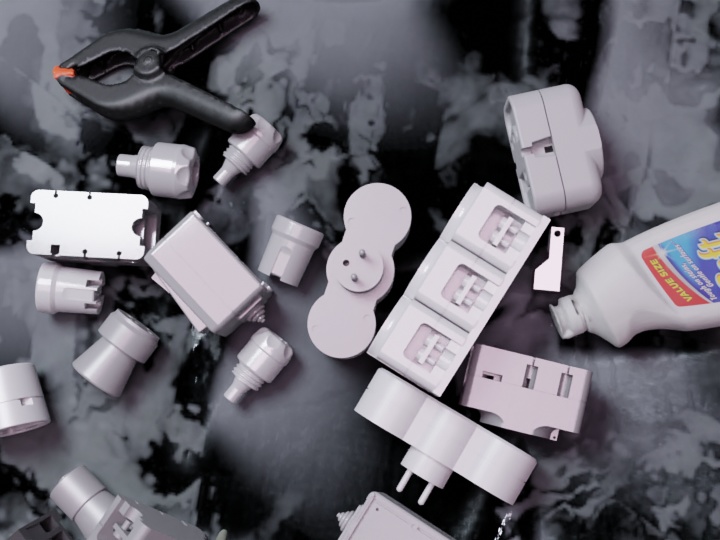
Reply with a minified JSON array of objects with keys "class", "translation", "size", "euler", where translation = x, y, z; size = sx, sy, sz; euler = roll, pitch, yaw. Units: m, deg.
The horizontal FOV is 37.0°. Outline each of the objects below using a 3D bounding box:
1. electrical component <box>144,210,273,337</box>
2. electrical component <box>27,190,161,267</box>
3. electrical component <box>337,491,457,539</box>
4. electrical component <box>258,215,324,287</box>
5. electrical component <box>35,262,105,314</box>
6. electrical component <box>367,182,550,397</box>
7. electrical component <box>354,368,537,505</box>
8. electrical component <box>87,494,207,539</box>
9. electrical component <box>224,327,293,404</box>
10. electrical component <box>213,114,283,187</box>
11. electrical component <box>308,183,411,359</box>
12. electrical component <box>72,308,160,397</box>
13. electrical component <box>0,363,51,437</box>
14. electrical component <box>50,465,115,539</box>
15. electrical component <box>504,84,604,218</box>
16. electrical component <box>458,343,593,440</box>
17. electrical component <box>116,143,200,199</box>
[{"class":"electrical component","translation":[-0.113,0.012,0.827],"size":[0.061,0.061,0.096],"euler":[-44,84,-3]},{"class":"electrical component","translation":[-0.205,-0.031,0.838],"size":[0.089,0.055,0.050],"euler":[3,83,2]},{"class":"electrical component","translation":[0.025,0.209,0.803],"size":[0.096,0.061,0.061],"euler":[31,84,14]},{"class":"electrical component","translation":[-0.055,-0.015,0.840],"size":[0.040,0.040,0.046],"euler":[23,91,4]},{"class":"electrical component","translation":[-0.226,0.016,0.842],"size":[0.046,0.040,0.040],"euler":[6,84,-3]},{"class":"electrical component","translation":[0.072,0.015,0.806],"size":[0.062,0.089,0.150],"euler":[32,85,5]},{"class":"electrical component","translation":[0.056,0.140,0.811],"size":[0.138,0.052,0.073],"euler":[30,85,5]},{"class":"electrical component","translation":[-0.152,0.212,0.788],"size":[0.050,0.089,0.055],"euler":[30,84,47]},{"class":"electrical component","translation":[-0.082,0.076,0.832],"size":[0.035,0.035,0.061],"euler":[39,89,6]},{"class":"electrical component","translation":[-0.092,-0.092,0.852],"size":[0.035,0.035,0.061],"euler":[42,89,6]},{"class":"electrical component","translation":[0.000,0.000,0.818],"size":[0.052,0.073,0.138],"euler":[18,84,4]},{"class":"electrical component","translation":[-0.188,0.064,0.832],"size":[0.045,0.045,0.055],"euler":[36,85,5]},{"class":"electrical component","translation":[-0.271,0.100,0.827],"size":[0.055,0.055,0.047],"euler":[-16,80,0]},{"class":"electrical component","translation":[-0.204,0.182,0.822],"size":[0.065,0.044,0.044],"euler":[43,86,10]},{"class":"electrical component","translation":[0.152,-0.092,0.834],"size":[0.059,0.053,0.095],"euler":[-12,83,1]},{"class":"electrical component","translation":[0.123,0.094,0.815],"size":[0.089,0.050,0.055],"euler":[13,84,4]},{"class":"electrical component","translation":[-0.160,-0.079,0.849],"size":[0.062,0.043,0.043],"euler":[7,84,4]}]
